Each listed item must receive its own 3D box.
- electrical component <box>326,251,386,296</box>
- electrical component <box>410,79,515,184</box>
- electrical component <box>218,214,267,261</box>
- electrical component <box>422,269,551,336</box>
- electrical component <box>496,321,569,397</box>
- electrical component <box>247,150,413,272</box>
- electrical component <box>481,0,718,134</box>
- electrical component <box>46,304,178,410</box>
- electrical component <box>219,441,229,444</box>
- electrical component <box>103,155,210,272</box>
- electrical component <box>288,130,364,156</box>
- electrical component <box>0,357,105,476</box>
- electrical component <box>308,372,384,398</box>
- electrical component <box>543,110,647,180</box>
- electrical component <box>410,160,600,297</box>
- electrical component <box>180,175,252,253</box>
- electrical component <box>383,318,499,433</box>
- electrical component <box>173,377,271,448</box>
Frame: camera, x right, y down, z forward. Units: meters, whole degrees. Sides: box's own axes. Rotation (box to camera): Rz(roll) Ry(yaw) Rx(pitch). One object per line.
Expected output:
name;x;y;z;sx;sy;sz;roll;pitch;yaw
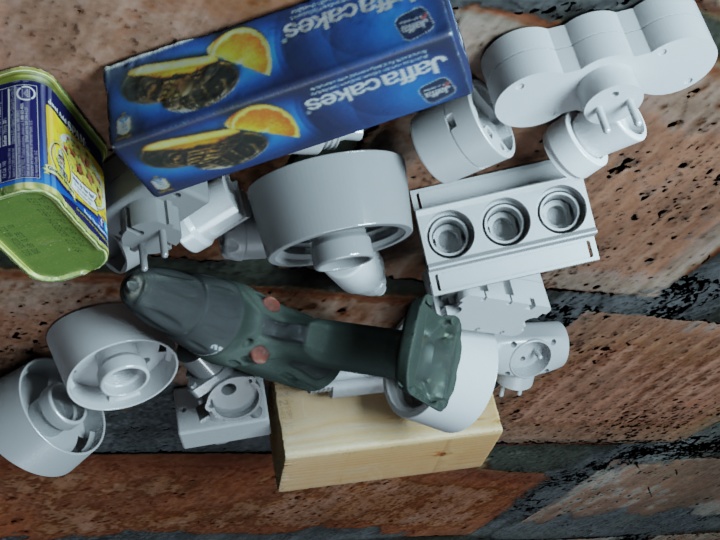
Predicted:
electrical component;0.000;0.000;0.829;0.040;0.040;0.078;-21;149;15
electrical component;0.065;-0.087;0.692;0.047;0.055;0.055;-26;148;29
electrical component;-0.069;-0.025;0.767;0.061;0.035;0.035;-3;149;-19
electrical component;0.101;0.014;0.874;0.089;0.055;0.050;9;144;-32
electrical component;0.148;0.086;1.010;0.077;0.044;0.079;-2;121;-17
electrical component;-0.016;-0.033;0.715;0.108;0.060;0.108;-12;169;-2
electrical component;0.149;-0.114;0.655;0.138;0.073;0.052;-13;150;2
electrical component;-0.198;0.067;0.871;0.099;0.064;0.099;-17;143;-13
electrical component;-0.118;0.144;1.037;0.061;0.035;0.035;-23;149;13
electrical component;-0.134;-0.036;0.682;0.066;0.076;0.047;-30;146;28
electrical component;-0.028;-0.089;0.674;0.061;0.035;0.035;1;148;-25
electrical component;-0.263;0.123;0.889;0.064;0.099;0.099;-34;144;22
electrical component;-0.019;0.094;0.980;0.081;0.043;0.043;-5;149;-12
electrical component;0.158;-0.092;0.726;0.045;0.045;0.055;17;140;-40
electrical component;0.105;-0.030;0.790;0.121;0.078;0.063;-13;172;1
electrical component;-0.102;-0.039;0.727;0.046;0.040;0.040;-29;147;15
electrical component;0.062;0.082;0.931;0.060;0.108;0.108;16;140;-30
electrical component;-0.127;0.122;0.983;0.083;0.047;0.075;-9;150;-6
